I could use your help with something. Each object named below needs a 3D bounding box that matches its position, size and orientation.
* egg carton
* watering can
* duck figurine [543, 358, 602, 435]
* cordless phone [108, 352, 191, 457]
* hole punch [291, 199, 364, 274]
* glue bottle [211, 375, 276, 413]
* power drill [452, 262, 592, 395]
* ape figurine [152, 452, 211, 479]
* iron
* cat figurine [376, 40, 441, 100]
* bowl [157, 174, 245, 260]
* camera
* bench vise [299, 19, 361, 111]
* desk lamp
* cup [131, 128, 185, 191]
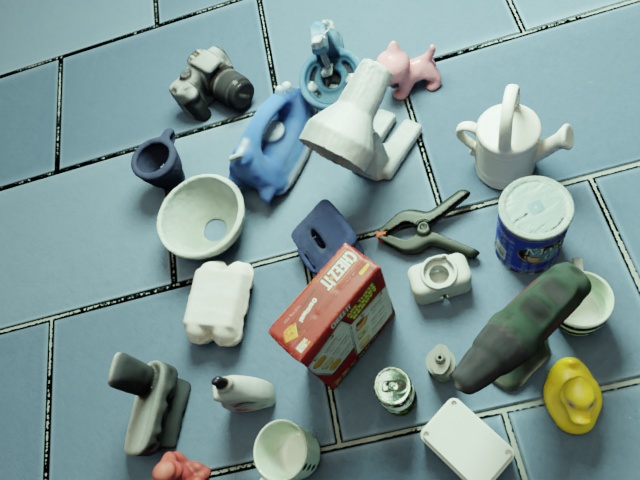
[{"bbox_3d":[-0.170,0.107,0.976,0.107,0.069,0.150,2,67,15],"label":"egg carton"},{"bbox_3d":[0.308,-0.170,0.914,0.172,0.194,0.101,-8,64,10],"label":"watering can"},{"bbox_3d":[0.353,0.211,0.791,0.077,0.086,0.104,-2,66,13],"label":"duck figurine"},{"bbox_3d":[-0.284,0.250,0.875,0.094,0.185,0.147,-1,66,14],"label":"cordless phone"},{"bbox_3d":[0.009,0.003,0.967,0.101,0.091,0.108,-35,63,-3],"label":"hole punch"},{"bbox_3d":[-0.125,0.225,0.854,0.078,0.173,0.037,-16,63,7],"label":"glue bottle"},{"bbox_3d":[0.267,0.138,0.777,0.230,0.209,0.075,-44,64,-8],"label":"power drill"},{"bbox_3d":[-0.219,0.355,0.864,0.076,0.092,0.077,-33,63,-2],"label":"ape figurine"},{"bbox_3d":[-0.086,-0.205,1.056,0.118,0.142,0.258,20,72,21],"label":"iron"},{"bbox_3d":[0.158,-0.324,1.063,0.127,0.118,0.067,-19,63,5],"label":"cat figurine"},{"bbox_3d":[-0.206,-0.032,1.045,0.167,0.075,0.167,-5,65,12],"label":"bowl"},{"bbox_3d":[-0.213,-0.314,1.159,0.136,0.101,0.143,35,78,25],"label":"camera"},{"bbox_3d":[0.004,-0.332,1.047,0.121,0.220,0.207,-25,63,2],"label":"bench vise"},{"bbox_3d":[0.072,-0.188,0.969,0.117,0.214,0.203,28,75,23],"label":"desk lamp"},{"bbox_3d":[-0.298,-0.148,1.109,0.091,0.095,0.118,13,70,19],"label":"cup"}]
